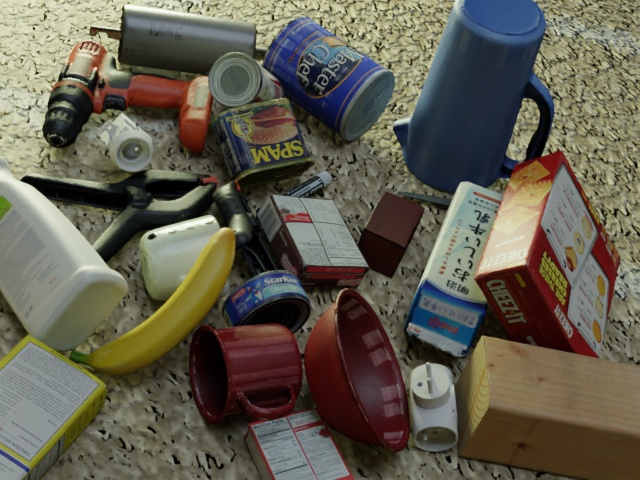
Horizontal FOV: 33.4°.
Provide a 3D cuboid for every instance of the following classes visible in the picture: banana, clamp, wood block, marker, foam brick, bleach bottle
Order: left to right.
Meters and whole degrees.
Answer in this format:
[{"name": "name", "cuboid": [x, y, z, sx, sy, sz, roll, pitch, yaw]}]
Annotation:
[{"name": "bleach bottle", "cuboid": [-0.294, -0.010, 1.056, 0.251, 0.103, 0.068, 49, 13, 29]}, {"name": "clamp", "cuboid": [-0.199, -0.031, 1.150, 0.209, 0.036, 0.165, -9, 41, -29]}, {"name": "banana", "cuboid": [-0.145, 0.067, 1.009, 0.197, 0.037, 0.070, -39, 65, -9]}, {"name": "clamp", "cuboid": [-0.083, -0.012, 1.131, 0.039, 0.120, 0.171, -28, 50, -3]}, {"name": "marker", "cuboid": [-0.031, -0.050, 1.245, 0.020, 0.020, 0.120, 39, 47, 20]}, {"name": "foam brick", "cuboid": [0.078, -0.008, 1.216, 0.053, 0.051, 0.078, 25, 44, 7]}, {"name": "wood block", "cuboid": [0.248, 0.174, 1.063, 0.206, 0.091, 0.090, 12, 44, -8]}]

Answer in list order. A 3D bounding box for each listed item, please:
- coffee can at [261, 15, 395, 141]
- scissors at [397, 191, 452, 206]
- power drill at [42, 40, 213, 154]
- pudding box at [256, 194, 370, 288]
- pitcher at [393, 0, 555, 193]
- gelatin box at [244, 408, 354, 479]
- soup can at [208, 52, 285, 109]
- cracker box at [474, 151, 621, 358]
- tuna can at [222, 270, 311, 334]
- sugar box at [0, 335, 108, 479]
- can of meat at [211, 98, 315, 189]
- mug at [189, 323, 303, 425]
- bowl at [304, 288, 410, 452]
[{"name": "coffee can", "cuboid": [0.010, -0.206, 1.356, 0.140, 0.103, 0.102, 37, 46, 18]}, {"name": "scissors", "cuboid": [0.200, -0.026, 1.304, 0.201, 0.016, 0.096, -1, 47, -20]}, {"name": "power drill", "cuboid": [-0.222, -0.158, 1.260, 0.187, 0.057, 0.184, 13, 44, -7]}, {"name": "pudding box", "cuboid": [-0.008, 0.001, 1.177, 0.089, 0.039, 0.113, 4, 45, -35]}, {"name": "pitcher", "cuboid": [0.197, -0.178, 1.289, 0.149, 0.243, 0.145, -13, 54, -22]}, {"name": "gelatin box", "cuboid": [-0.020, 0.203, 0.984, 0.073, 0.030, 0.089, -11, 50, -26]}, {"name": "soup can", "cuboid": [-0.088, -0.182, 1.286, 0.068, 0.068, 0.102, 32, 3, 13]}, {"name": "cracker box", "cuboid": [0.253, 0.030, 1.168, 0.164, 0.072, 0.213, 56, 38, -23]}, {"name": "tuna can", "cuboid": [-0.053, 0.071, 1.066, 0.086, 0.086, 0.034, -9, 52, -27]}, {"name": "sugar box", "cuboid": [-0.272, 0.169, 0.921, 0.093, 0.048, 0.176, 29, 48, 11]}, {"name": "can of meat", "cuboid": [-0.068, -0.113, 1.246, 0.101, 0.058, 0.084, -14, 78, -31]}, {"name": "mug", "cuboid": [-0.063, 0.128, 0.998, 0.081, 0.093, 0.117, -4, 29, -29]}, {"name": "bowl", "cuboid": [0.029, 0.131, 1.020, 0.055, 0.162, 0.162, -21, 42, 18]}]
